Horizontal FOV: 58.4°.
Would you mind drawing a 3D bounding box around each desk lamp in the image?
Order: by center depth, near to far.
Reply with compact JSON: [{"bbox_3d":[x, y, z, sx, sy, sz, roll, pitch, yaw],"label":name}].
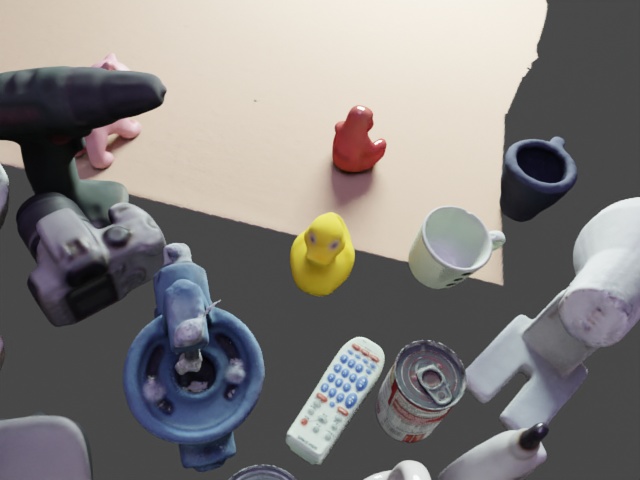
[{"bbox_3d":[0.267,0.077,0.573,0.204,0.213,0.117,-36,66,-28],"label":"desk lamp"}]

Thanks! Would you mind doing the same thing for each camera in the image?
[{"bbox_3d":[-0.260,-0.003,0.626,0.143,0.101,0.136,-31,64,-26],"label":"camera"}]

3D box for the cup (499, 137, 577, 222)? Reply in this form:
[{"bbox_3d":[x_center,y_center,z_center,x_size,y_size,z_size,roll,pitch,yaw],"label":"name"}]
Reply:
[{"bbox_3d":[0.283,-0.079,0.762,0.091,0.095,0.118,32,56,15],"label":"cup"}]

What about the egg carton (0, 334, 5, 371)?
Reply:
[{"bbox_3d":[-0.382,0.125,0.535,0.150,0.069,0.107,6,54,-4],"label":"egg carton"}]

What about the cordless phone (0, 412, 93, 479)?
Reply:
[{"bbox_3d":[-0.265,0.174,0.444,0.148,0.185,0.094,-9,56,-14],"label":"cordless phone"}]

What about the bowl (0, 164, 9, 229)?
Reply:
[{"bbox_3d":[-0.425,-0.026,0.635,0.167,0.075,0.167,4,54,-5],"label":"bowl"}]

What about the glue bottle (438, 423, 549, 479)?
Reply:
[{"bbox_3d":[0.160,0.192,0.498,0.078,0.173,0.037,-12,56,-16],"label":"glue bottle"}]

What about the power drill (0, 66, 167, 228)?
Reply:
[{"bbox_3d":[-0.276,-0.102,0.629,0.230,0.208,0.075,1,54,-7],"label":"power drill"}]

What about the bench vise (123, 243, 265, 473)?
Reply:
[{"bbox_3d":[-0.129,0.081,0.509,0.122,0.220,0.207,-25,61,-24],"label":"bench vise"}]

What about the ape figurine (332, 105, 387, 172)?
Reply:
[{"bbox_3d":[0.051,-0.143,0.778,0.076,0.092,0.077,-35,65,-28],"label":"ape figurine"}]

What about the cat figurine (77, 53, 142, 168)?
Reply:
[{"bbox_3d":[-0.281,-0.178,0.740,0.067,0.118,0.128,20,54,7],"label":"cat figurine"}]

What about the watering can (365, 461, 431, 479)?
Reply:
[{"bbox_3d":[0.067,0.232,0.443,0.173,0.194,0.100,-11,56,-15],"label":"watering can"}]

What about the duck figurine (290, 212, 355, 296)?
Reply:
[{"bbox_3d":[0.006,0.002,0.669,0.077,0.086,0.104,16,54,4],"label":"duck figurine"}]
